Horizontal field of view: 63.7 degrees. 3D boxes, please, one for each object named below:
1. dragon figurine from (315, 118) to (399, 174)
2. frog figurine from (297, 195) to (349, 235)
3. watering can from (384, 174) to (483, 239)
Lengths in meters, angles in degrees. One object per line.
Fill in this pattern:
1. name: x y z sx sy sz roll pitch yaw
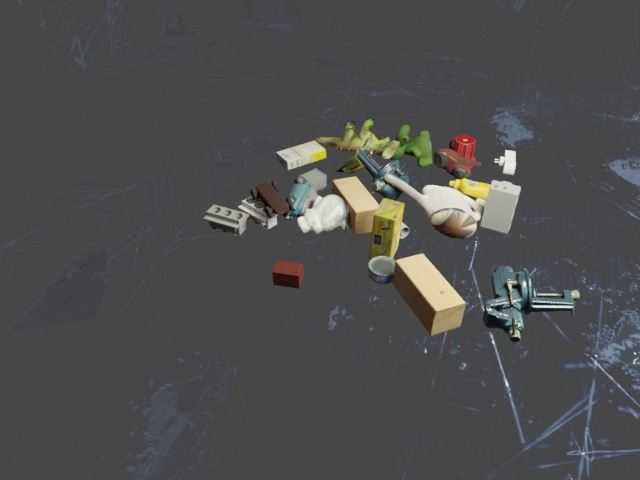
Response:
1. dragon figurine: 0.126 -0.348 1.995 0.409 0.120 0.248 -5 41 31
2. frog figurine: 0.005 -0.082 1.637 0.159 0.120 0.140 -1 55 -21
3. watering can: 0.375 -0.114 1.670 0.347 0.102 0.230 14 35 -9
